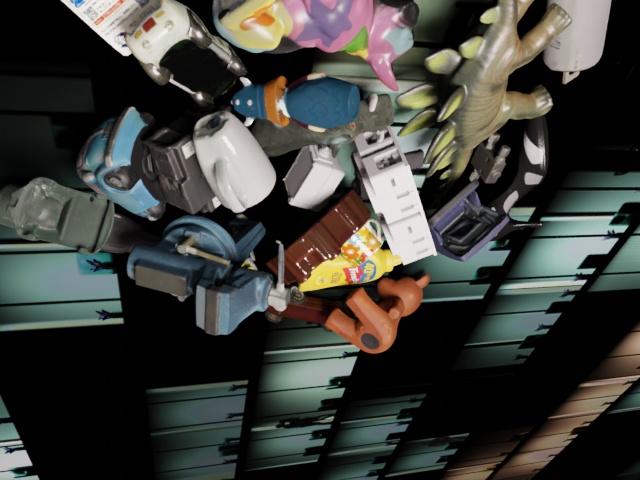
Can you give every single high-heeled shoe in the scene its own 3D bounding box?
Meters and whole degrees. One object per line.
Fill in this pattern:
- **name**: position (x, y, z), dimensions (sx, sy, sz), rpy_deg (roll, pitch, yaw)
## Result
- **high-heeled shoe**: position (0.304, -0.105, 0.903), dimensions (0.145, 0.086, 0.248), rpy_deg (4, 123, 23)

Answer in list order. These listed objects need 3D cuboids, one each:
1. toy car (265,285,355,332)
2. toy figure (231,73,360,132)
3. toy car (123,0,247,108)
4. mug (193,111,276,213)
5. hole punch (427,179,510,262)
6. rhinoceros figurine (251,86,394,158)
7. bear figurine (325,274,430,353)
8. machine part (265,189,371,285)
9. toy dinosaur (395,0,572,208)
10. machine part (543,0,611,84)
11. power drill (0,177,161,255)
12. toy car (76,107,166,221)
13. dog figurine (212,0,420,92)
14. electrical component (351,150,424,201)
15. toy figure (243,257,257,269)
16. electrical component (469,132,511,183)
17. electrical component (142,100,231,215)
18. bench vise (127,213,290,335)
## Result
- **toy car**: position (-0.016, 0.130, 1.039), dimensions (0.202, 0.053, 0.089), rpy_deg (16, 139, -34)
- **toy figure**: position (-0.031, -0.164, 0.645), dimensions (0.155, 0.064, 0.057), rpy_deg (7, 171, 20)
- **toy car**: position (-0.141, -0.201, 0.597), dimensions (0.073, 0.056, 0.201), rpy_deg (-38, 176, 9)
- **mug**: position (-0.111, -0.092, 0.647), dimensions (0.081, 0.110, 0.107), rpy_deg (-11, 137, 16)
- **hole punch**: position (0.229, -0.027, 0.878), dimensions (0.142, 0.092, 0.116), rpy_deg (-44, 180, -6)
- **rhinoceros figurine**: position (0.001, -0.159, 0.706), dimensions (0.190, 0.112, 0.073), rpy_deg (-10, 135, 6)
- **bear figurine**: position (0.119, 0.116, 1.015), dimensions (0.132, 0.196, 0.120), rpy_deg (40, 135, 0)
- **machine part**: position (-0.002, -0.002, 0.820), dimensions (0.179, 0.179, 0.056), rpy_deg (-39, 97, 22)
- **toy dinosaur**: position (0.202, -0.180, 0.721), dimensions (0.198, 0.105, 0.470), rpy_deg (-30, 152, -2)
- **machine part**: position (0.325, -0.304, 0.676), dimensions (0.079, 0.079, 0.242), rpy_deg (-17, 138, 1)
- **power drill**: position (-0.311, -0.025, 0.712), dimensions (0.232, 0.207, 0.086), rpy_deg (18, 89, -19)
- **toy car**: position (-0.261, -0.097, 0.710), dimensions (0.103, 0.109, 0.161), rpy_deg (6, 154, 11)
- **dog figurine**: position (0.008, -0.246, 0.623), dimensions (0.191, 0.109, 0.219), rpy_deg (-35, 136, 18)
- **electrical component**: position (0.110, -0.104, 0.840), dimensions (0.119, 0.048, 0.074), rpy_deg (-9, 137, -6)
- **toy figure**: position (-0.175, 0.037, 0.874), dimensions (0.089, 0.082, 0.180), rpy_deg (-40, 135, 9)
- **electrical component**: position (0.269, -0.122, 0.856), dimensions (0.021, 0.063, 0.094), rpy_deg (0, 136, -19)
- **electrical component**: position (-0.158, -0.102, 0.713), dimensions (0.115, 0.058, 0.134), rpy_deg (-43, 144, -31)
- **bench vise**: position (-0.129, 0.023, 0.740), dimensions (0.224, 0.241, 0.128), rpy_deg (2, 116, 15)
